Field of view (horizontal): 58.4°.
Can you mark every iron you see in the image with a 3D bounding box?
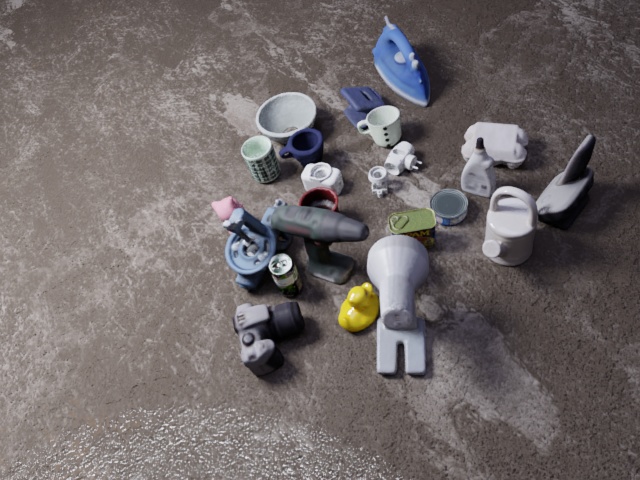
[{"bbox_3d":[0.231,-0.490,1.551,0.118,0.142,0.257,-23,54,-4],"label":"iron"}]

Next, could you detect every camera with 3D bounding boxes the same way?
[{"bbox_3d":[-0.102,0.184,1.184,0.137,0.101,0.143,-18,54,0],"label":"camera"}]

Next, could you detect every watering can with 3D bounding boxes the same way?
[{"bbox_3d":[0.389,-0.031,1.166,0.100,0.194,0.173,6,58,17],"label":"watering can"}]

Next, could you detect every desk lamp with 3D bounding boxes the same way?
[{"bbox_3d":[0.154,0.126,1.097,0.117,0.214,0.203,-3,55,11],"label":"desk lamp"}]

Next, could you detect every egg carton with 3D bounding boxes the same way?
[{"bbox_3d":[0.419,-0.227,1.372,0.150,0.069,0.107,8,58,17],"label":"egg carton"}]

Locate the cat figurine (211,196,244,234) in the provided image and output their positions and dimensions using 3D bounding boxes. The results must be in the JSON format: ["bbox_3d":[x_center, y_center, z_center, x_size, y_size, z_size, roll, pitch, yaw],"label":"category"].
[{"bbox_3d":[-0.196,-0.052,1.357,0.067,0.118,0.127,-41,57,-16],"label":"cat figurine"}]

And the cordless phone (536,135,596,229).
[{"bbox_3d":[0.521,-0.126,1.208,0.094,0.185,0.148,27,66,28],"label":"cordless phone"}]

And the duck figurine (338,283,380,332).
[{"bbox_3d":[0.077,0.134,1.188,0.077,0.086,0.105,32,68,29],"label":"duck figurine"}]

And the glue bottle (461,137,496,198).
[{"bbox_3d":[0.356,-0.166,1.280,0.078,0.173,0.037,21,63,25],"label":"glue bottle"}]

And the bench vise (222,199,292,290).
[{"bbox_3d":[-0.150,-0.022,1.263,0.121,0.220,0.207,2,56,14],"label":"bench vise"}]

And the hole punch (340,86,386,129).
[{"bbox_3d":[0.116,-0.366,1.523,0.101,0.091,0.108,-28,55,-7],"label":"hole punch"}]

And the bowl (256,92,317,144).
[{"bbox_3d":[-0.085,-0.316,1.542,0.167,0.075,0.167,-6,55,9],"label":"bowl"}]

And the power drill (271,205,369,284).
[{"bbox_3d":[0.011,0.004,1.216,0.229,0.209,0.076,17,61,23],"label":"power drill"}]

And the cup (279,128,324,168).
[{"bbox_3d":[-0.040,-0.215,1.450,0.118,0.095,0.091,-23,54,-3],"label":"cup"}]
